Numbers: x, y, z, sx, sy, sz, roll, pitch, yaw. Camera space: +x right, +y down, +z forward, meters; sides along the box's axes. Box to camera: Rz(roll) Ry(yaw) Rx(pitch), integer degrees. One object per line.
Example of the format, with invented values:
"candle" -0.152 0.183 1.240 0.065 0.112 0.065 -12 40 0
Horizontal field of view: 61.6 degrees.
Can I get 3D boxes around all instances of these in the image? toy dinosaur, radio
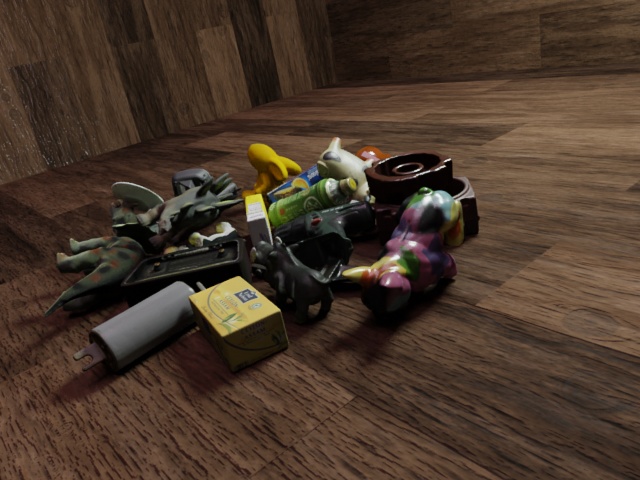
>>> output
"toy dinosaur" -0.431 0.049 1.127 0.192 0.131 0.405 -15 28 -6
"radio" -0.247 0.067 1.031 0.230 0.073 0.131 -11 22 2
"toy dinosaur" -0.278 -0.072 1.234 0.199 0.105 0.471 -26 10 5

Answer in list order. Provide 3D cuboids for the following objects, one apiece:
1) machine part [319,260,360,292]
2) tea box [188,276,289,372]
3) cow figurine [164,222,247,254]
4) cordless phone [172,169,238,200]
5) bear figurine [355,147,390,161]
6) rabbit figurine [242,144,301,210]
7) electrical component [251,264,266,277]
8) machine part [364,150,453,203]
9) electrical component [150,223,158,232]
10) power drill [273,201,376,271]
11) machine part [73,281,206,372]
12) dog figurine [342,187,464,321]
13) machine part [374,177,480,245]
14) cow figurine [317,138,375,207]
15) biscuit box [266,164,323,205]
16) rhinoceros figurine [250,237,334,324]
"machine part" 0.056 0.062 0.942 0.139 0.039 0.084 -2 19 26
"tea box" -0.131 0.125 0.842 0.098 0.068 0.170 -23 24 -25
"cow figurine" -0.243 0.026 1.145 0.167 0.068 0.098 -25 31 -26
"cordless phone" -0.296 -0.134 1.443 0.089 0.146 0.184 18 38 38
"bear figurine" 0.174 -0.159 1.348 0.196 0.131 0.120 31 45 34
"rabbit figurine" -0.139 -0.170 1.422 0.163 0.173 0.122 0 21 37
"electrical component" -0.104 0.051 1.060 0.094 0.021 0.063 12 31 30
"machine part" 0.180 -0.129 1.091 0.179 0.056 0.179 -11 23 5
"electrical component" -0.430 -0.017 1.332 0.119 0.074 0.048 -26 26 -24
"power drill" -0.002 -0.003 1.086 0.232 0.085 0.207 -16 14 12
"machine part" -0.280 0.138 0.877 0.079 0.079 0.243 8 29 41
"dog figurine" 0.130 0.020 0.836 0.109 0.191 0.219 14 18 36
"machine part" 0.215 -0.064 1.101 0.202 0.087 0.201 -9 23 11
"cow figurine" 0.080 -0.140 1.258 0.195 0.085 0.127 34 52 1
"biscuit box" -0.034 -0.135 1.340 0.203 0.059 0.063 -33 -5 -9
"rhinoceros figurine" -0.055 0.060 0.906 0.073 0.111 0.191 -26 34 -26
